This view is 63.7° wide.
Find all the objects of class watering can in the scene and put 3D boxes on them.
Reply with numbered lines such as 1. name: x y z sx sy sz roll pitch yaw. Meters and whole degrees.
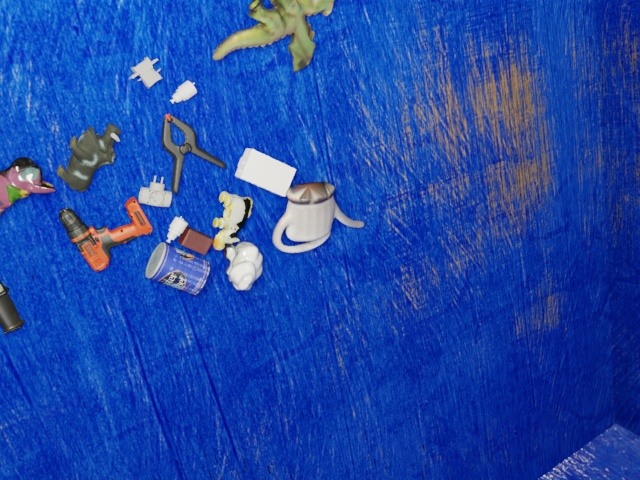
1. watering can: 0.005 -0.080 1.583 0.350 0.105 0.219 -19 128 -32

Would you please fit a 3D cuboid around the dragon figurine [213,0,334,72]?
1. dragon figurine: -0.100 -0.581 1.447 0.413 0.123 0.239 -52 126 -8

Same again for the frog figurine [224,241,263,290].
1. frog figurine: -0.208 0.080 1.474 0.122 0.160 0.137 11 95 -30
